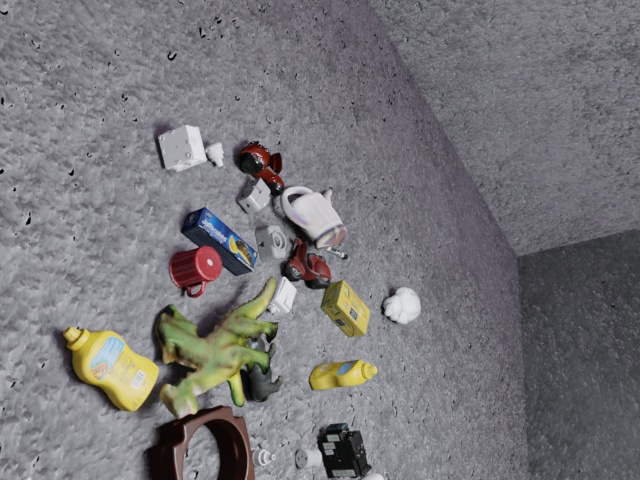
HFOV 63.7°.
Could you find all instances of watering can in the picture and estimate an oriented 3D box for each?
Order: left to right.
[{"bbox_3d":[0.005,-0.081,1.610,0.226,0.102,0.349,53,27,13],"label":"watering can"}]

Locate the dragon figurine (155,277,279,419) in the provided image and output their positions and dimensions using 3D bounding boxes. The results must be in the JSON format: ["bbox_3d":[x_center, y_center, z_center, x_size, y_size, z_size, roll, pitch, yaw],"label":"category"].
[{"bbox_3d":[-0.227,0.202,1.107,0.241,0.120,0.421,24,39,-16],"label":"dragon figurine"}]

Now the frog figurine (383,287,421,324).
[{"bbox_3d":[0.301,0.239,1.894,0.158,0.123,0.138,28,71,-62],"label":"frog figurine"}]
